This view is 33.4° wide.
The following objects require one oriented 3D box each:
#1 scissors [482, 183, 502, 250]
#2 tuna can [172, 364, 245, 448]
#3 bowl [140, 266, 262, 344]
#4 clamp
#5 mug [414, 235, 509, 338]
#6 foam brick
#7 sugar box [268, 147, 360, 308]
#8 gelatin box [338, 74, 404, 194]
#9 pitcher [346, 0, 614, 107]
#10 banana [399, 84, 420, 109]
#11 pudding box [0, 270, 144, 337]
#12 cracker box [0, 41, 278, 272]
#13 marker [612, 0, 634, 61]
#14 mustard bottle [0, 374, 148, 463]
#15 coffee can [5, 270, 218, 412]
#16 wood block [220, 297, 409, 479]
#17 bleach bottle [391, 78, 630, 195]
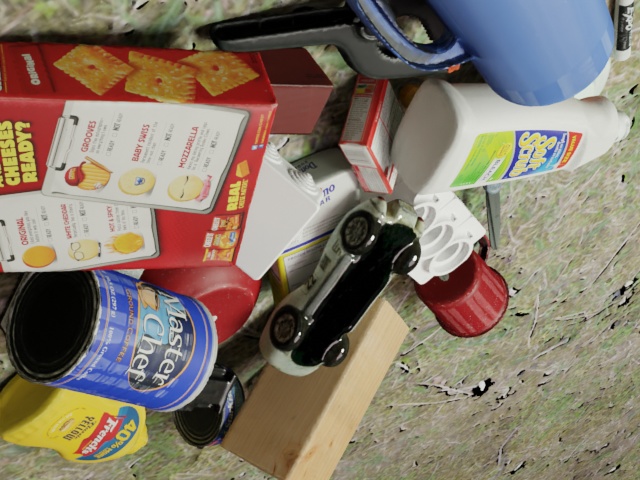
[{"bbox_3d":[0.162,-0.062,1.099,0.096,0.016,0.202,-10,130,-22],"label":"scissors"},{"bbox_3d":[-0.117,0.173,1.118,0.033,0.086,0.086,3,132,-45],"label":"tuna can"},{"bbox_3d":[-0.114,0.055,0.998,0.162,0.055,0.162,-23,146,-17],"label":"bowl"},{"bbox_3d":[0.040,-0.184,0.817,0.209,0.036,0.165,13,129,-37],"label":"clamp"},{"bbox_3d":[0.162,0.044,1.209,0.081,0.093,0.117,42,70,-51],"label":"mug"},{"bbox_3d":[-0.039,-0.118,0.844,0.078,0.053,0.051,-4,137,-38],"label":"foam brick"},{"bbox_3d":[-0.007,0.001,1.016,0.093,0.048,0.176,-24,135,-16],"label":"sugar box"},{"bbox_3d":[0.049,-0.092,0.941,0.089,0.030,0.073,55,46,-58],"label":"gelatin box"},{"bbox_3d":[0.122,-0.193,0.765,0.149,0.145,0.242,-7,152,27],"label":"pitcher"},{"bbox_3d":[0.159,-0.121,1.012,0.197,0.037,0.070,-8,118,-23],"label":"banana"},{"bbox_3d":[-0.212,0.046,0.916,0.089,0.039,0.114,3,129,-42],"label":"pudding box"},{"bbox_3d":[-0.153,-0.057,0.766,0.213,0.072,0.164,-1,135,-19],"label":"cracker box"},{"bbox_3d":[0.296,-0.221,1.039,0.020,0.020,0.121,-30,147,-7],"label":"marker"},{"bbox_3d":[-0.227,0.175,1.049,0.096,0.058,0.191,-42,147,3],"label":"mustard bottle"},{"bbox_3d":[-0.166,0.078,0.865,0.103,0.103,0.140,-44,144,15],"label":"coffee can"},{"bbox_3d":[-0.002,0.151,1.107,0.206,0.091,0.090,-61,150,-13],"label":"wood block"},{"bbox_3d":[0.188,-0.100,0.960,0.250,0.068,0.103,-9,143,-32],"label":"bleach bottle"}]
